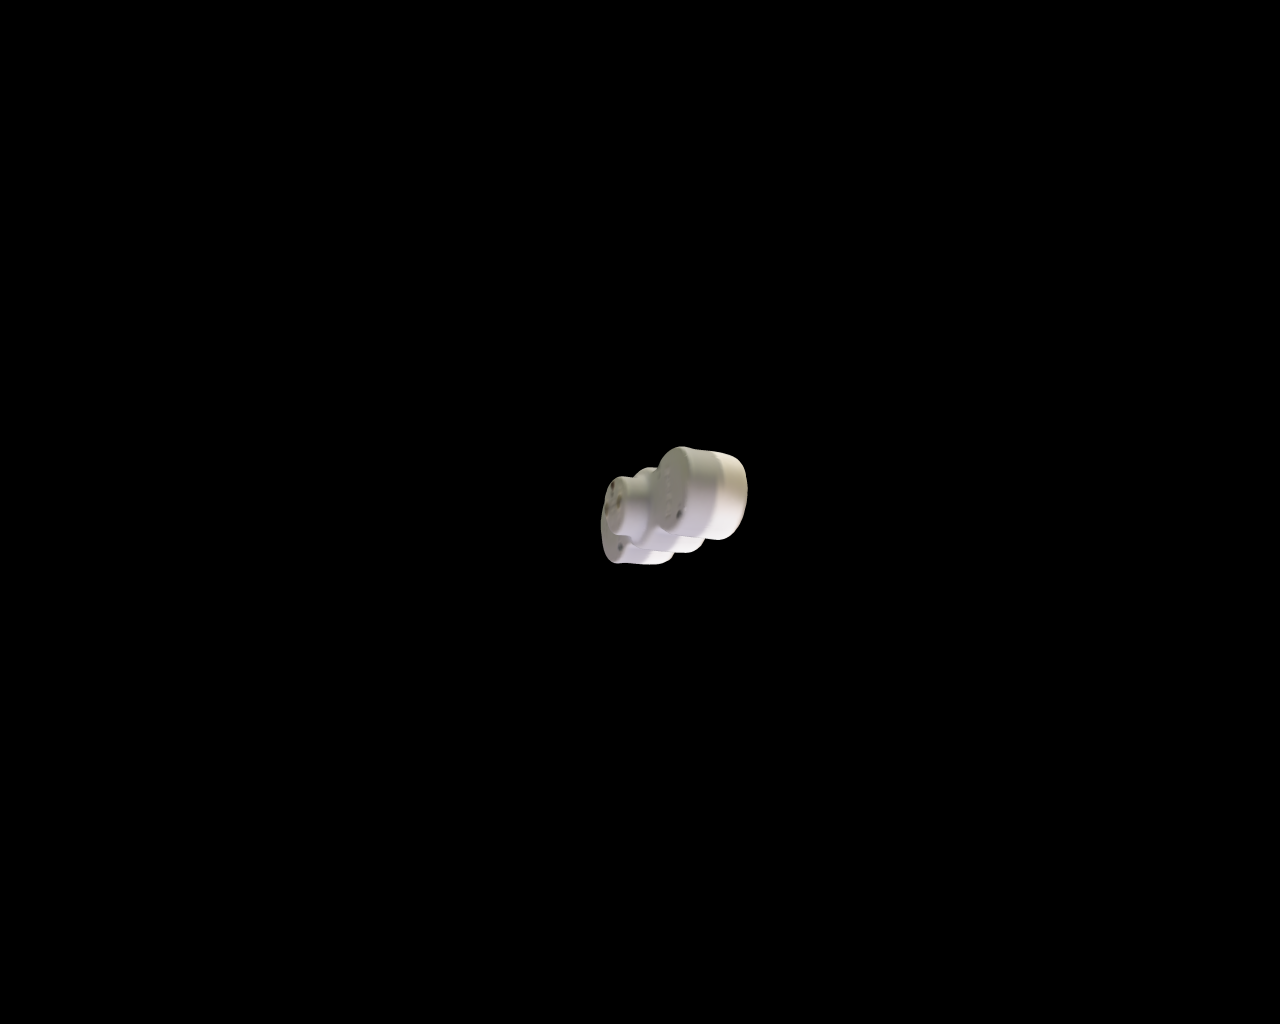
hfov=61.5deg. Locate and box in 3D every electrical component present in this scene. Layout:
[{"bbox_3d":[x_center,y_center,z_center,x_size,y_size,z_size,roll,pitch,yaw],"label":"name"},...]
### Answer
[{"bbox_3d":[0.001,-0.003,0.650,0.074,0.052,0.138,6,-15,-23],"label":"electrical component"}]
